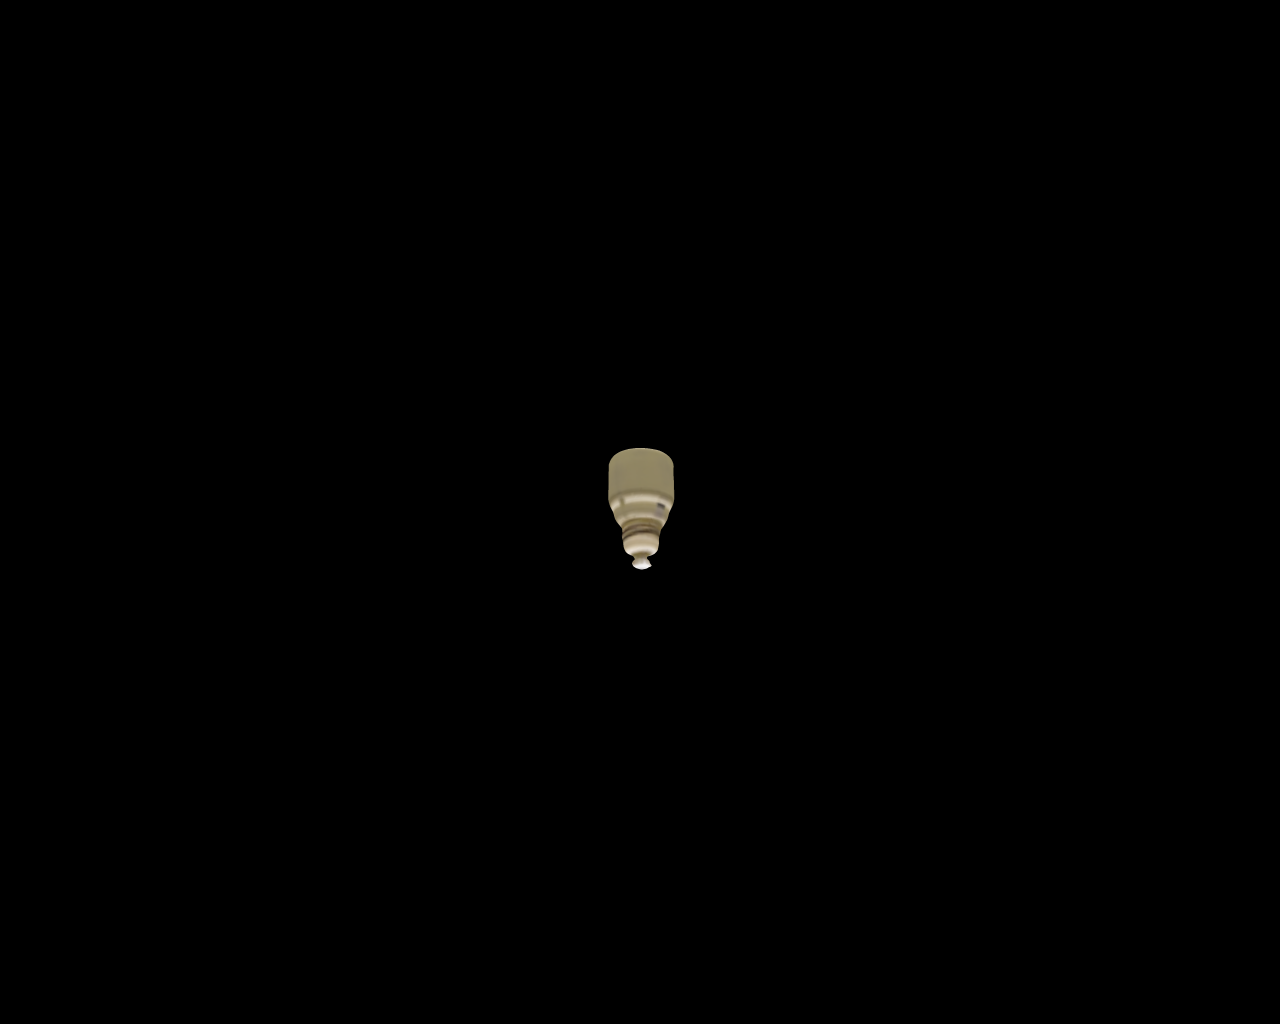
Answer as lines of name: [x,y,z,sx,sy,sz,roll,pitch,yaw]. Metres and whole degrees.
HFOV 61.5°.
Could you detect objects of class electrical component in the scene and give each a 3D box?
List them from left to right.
electrical component: [0.001,-0.003,0.650,0.040,0.078,0.040,0,-22,0]
